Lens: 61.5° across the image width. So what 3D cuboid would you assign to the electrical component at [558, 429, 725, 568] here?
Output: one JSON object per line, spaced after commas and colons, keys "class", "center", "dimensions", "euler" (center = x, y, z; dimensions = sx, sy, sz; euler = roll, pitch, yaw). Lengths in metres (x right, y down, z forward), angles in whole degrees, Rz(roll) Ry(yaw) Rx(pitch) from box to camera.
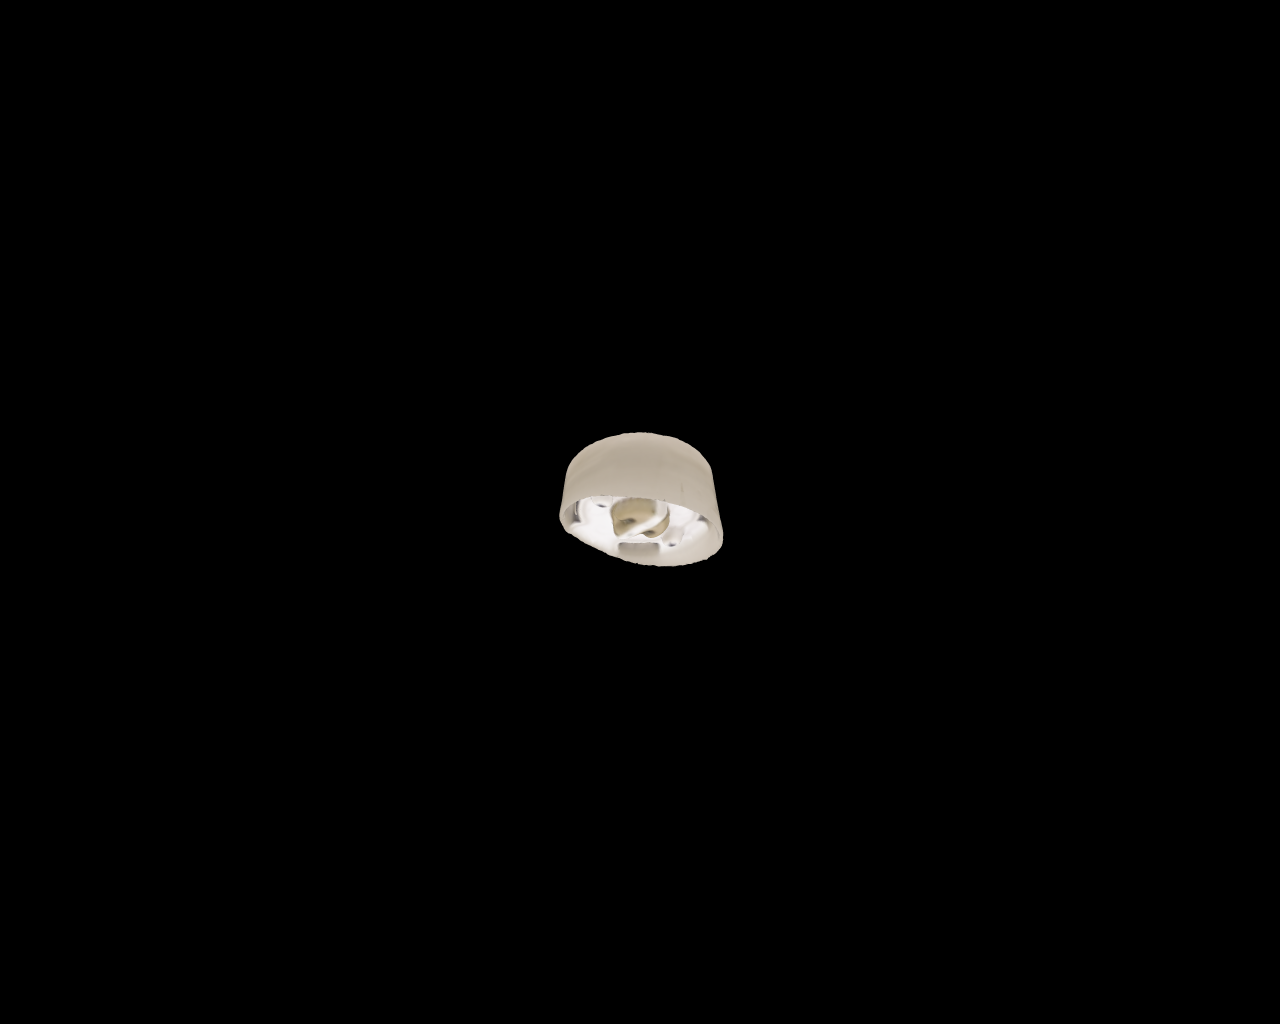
{"class": "electrical component", "center": [0.001, -0.003, 0.650], "dimensions": [0.099, 0.064, 0.099], "euler": [0, -35, 0]}
